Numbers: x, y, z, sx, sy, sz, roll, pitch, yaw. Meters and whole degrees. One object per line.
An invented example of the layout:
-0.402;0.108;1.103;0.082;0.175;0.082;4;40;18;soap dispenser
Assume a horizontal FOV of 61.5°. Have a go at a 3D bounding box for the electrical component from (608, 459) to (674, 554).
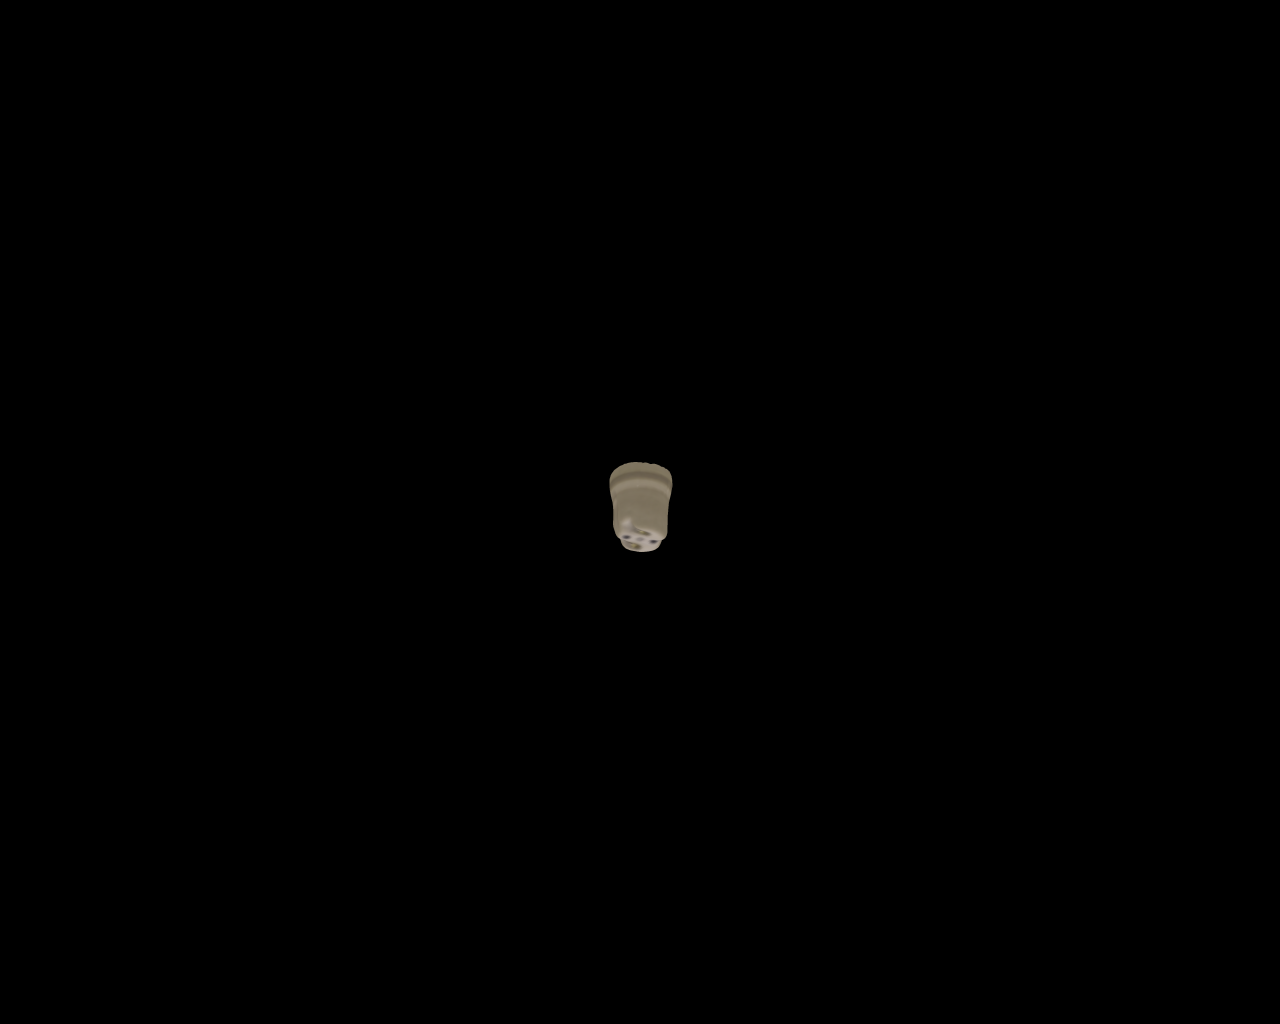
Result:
0.001;-0.003;0.650;0.040;0.046;0.040;0;-29;0;electrical component
